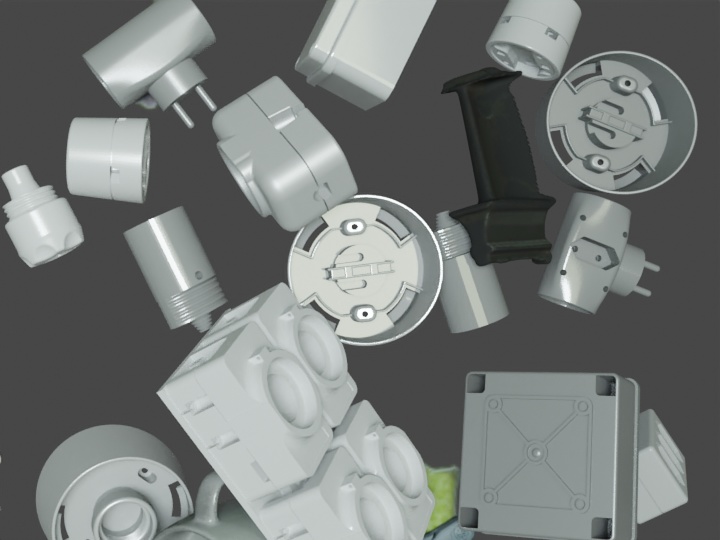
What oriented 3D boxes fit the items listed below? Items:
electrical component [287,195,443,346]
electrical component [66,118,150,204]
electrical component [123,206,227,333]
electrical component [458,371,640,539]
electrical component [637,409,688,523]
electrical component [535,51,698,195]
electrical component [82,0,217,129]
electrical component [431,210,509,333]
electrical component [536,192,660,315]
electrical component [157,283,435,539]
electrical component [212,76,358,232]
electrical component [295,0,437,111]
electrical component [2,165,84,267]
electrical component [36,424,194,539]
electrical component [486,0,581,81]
[{"bbox_3d":[0.000,0.000,0.720,0.099,0.064,0.099,0,91,-10],"label":"electrical component"},{"bbox_3d":[-0.163,-0.072,0.697,0.047,0.055,0.055,4,90,-6],"label":"electrical component"},{"bbox_3d":[-0.119,0.003,0.710,0.043,0.043,0.081,-26,95,-9],"label":"electrical component"},{"bbox_3d":[0.126,0.123,0.714,0.109,0.056,0.108,-2,76,28],"label":"electrical component"},{"bbox_3d":[0.184,0.145,0.758,0.077,0.065,0.047,-32,97,21],"label":"electrical component"},{"bbox_3d":[0.174,-0.100,0.749,0.099,0.064,0.099,0,90,-10],"label":"electrical component"},{"bbox_3d":[-0.127,-0.131,0.707,0.077,0.044,0.079,-38,97,-7],"label":"electrical component"},{"bbox_3d":[0.070,-0.002,0.743,0.043,0.043,0.081,-20,94,-9],"label":"electrical component"},{"bbox_3d":[0.174,-0.005,0.761,0.079,0.043,0.077,21,87,-9],"label":"electrical component"},{"bbox_3d":[-0.029,0.112,0.678,0.060,0.105,0.186,-28,104,27],"label":"electrical component"},{"bbox_3d":[-0.053,-0.073,0.696,0.059,0.053,0.095,-33,52,-8],"label":"electrical component"},{"bbox_3d":[0.009,-0.170,0.713,0.057,0.078,0.113,27,86,-12],"label":"electrical component"},{"bbox_3d":[-0.209,-0.036,0.695,0.043,0.043,0.062,-27,94,-8],"label":"electrical component"},{"bbox_3d":[-0.160,0.157,0.707,0.099,0.064,0.099,-4,100,-20],"label":"electrical component"},{"bbox_3d":[0.122,-0.165,0.745,0.055,0.055,0.047,25,83,-9],"label":"electrical component"}]
